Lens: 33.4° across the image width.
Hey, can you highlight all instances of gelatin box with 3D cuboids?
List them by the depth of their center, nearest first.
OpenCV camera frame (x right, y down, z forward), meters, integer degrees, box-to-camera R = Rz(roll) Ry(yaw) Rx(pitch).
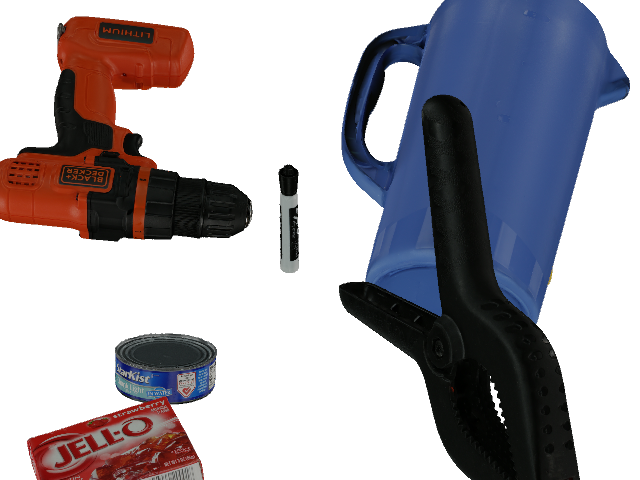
[{"bbox_3d":[-0.120,0.132,0.624,0.089,0.030,0.073,-15,27,-18],"label":"gelatin box"}]

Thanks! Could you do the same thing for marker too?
[{"bbox_3d":[-0.030,-0.021,1.032,0.020,0.121,0.020,0,37,-1],"label":"marker"}]

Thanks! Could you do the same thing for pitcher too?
[{"bbox_3d":[0.100,-0.052,0.715,0.149,0.242,0.145,-20,-51,44],"label":"pitcher"}]

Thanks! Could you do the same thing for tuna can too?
[{"bbox_3d":[-0.131,0.108,0.904,0.086,0.034,0.086,3,14,-1],"label":"tuna can"}]

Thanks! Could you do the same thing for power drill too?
[{"bbox_3d":[-0.139,-0.082,0.797,0.184,0.187,0.057,6,-39,-7],"label":"power drill"}]

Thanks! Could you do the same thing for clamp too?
[{"bbox_3d":[0.074,0.042,0.534,0.036,0.165,0.210,-6,45,-25],"label":"clamp"}]

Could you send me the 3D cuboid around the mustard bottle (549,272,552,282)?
[{"bbox_3d":[0.158,-0.044,0.914,0.096,0.192,0.058,-11,24,-22],"label":"mustard bottle"}]
